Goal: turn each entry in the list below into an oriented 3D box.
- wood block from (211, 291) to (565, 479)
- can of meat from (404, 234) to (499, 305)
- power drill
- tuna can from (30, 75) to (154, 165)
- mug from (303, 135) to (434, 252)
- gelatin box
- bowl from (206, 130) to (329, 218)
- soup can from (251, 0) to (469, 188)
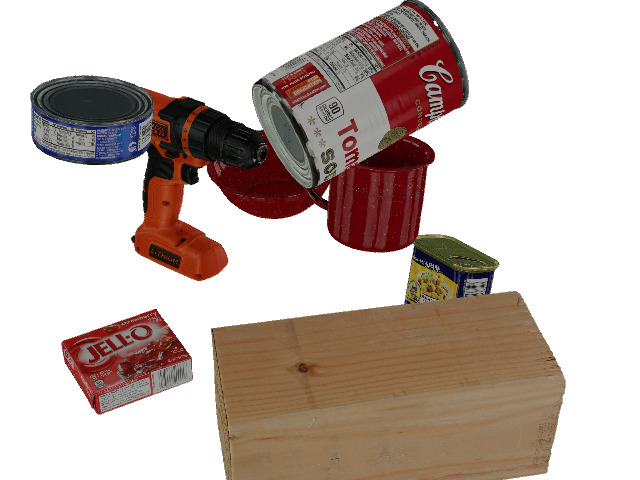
[{"bbox_3d":[0.039,0.103,0.686,0.206,0.090,0.091,-6,38,-9],"label":"wood block"},{"bbox_3d":[0.136,0.049,1.135,0.057,0.084,0.102,-3,21,-32],"label":"can of meat"},{"bbox_3d":[-0.133,-0.055,1.104,0.185,0.188,0.057,23,35,29],"label":"power drill"},{"bbox_3d":[-0.162,-0.086,0.759,0.086,0.034,0.086,6,29,-4],"label":"tuna can"},{"bbox_3d":[0.037,-0.045,0.928,0.117,0.081,0.093,14,28,18],"label":"mug"},{"bbox_3d":[-0.162,0.100,0.894,0.089,0.030,0.073,-18,40,-26],"label":"gelatin box"},{"bbox_3d":[-0.055,-0.073,1.289,0.162,0.055,0.162,-2,35,1],"label":"bowl"},{"bbox_3d":[0.021,-0.081,0.593,0.102,0.068,0.069,-30,7,-13],"label":"soup can"}]
